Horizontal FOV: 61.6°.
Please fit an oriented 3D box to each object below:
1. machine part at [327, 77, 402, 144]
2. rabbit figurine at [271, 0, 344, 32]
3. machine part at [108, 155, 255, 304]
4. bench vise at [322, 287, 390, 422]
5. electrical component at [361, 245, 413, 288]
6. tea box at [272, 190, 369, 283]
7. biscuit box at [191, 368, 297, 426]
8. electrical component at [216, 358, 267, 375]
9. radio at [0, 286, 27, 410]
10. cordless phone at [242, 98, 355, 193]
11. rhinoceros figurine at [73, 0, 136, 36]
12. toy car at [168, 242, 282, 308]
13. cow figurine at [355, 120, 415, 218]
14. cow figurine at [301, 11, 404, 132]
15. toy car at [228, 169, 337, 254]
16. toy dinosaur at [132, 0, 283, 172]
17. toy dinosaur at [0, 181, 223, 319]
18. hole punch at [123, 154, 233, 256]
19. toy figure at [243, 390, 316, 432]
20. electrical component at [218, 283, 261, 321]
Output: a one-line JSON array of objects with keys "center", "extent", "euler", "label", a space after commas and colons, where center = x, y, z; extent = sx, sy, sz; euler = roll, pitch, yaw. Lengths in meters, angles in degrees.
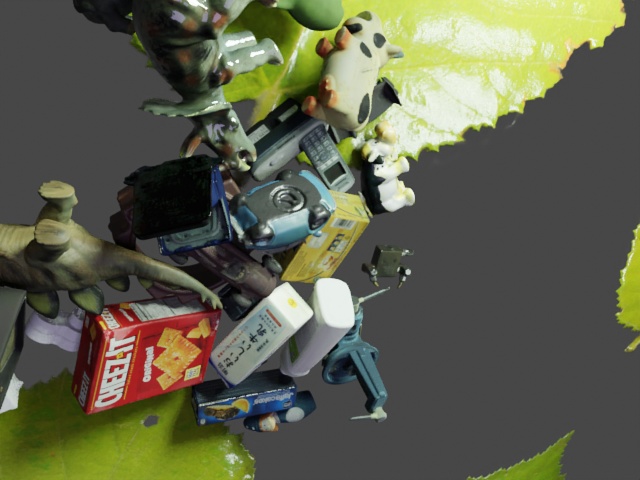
[{"center": [0.066, -0.217, 0.884], "extent": [0.139, 0.039, 0.084], "euler": [-29, 120, -6], "label": "machine part"}, {"center": [-0.022, -0.359, 0.711], "extent": [0.159, 0.121, 0.170], "euler": [-17, 121, -8], "label": "rabbit figurine"}, {"center": [-0.206, -0.013, 0.843], "extent": [0.201, 0.087, 0.200], "euler": [-28, 125, -10], "label": "machine part"}, {"center": [0.071, 0.223, 1.022], "extent": [0.129, 0.241, 0.223], "euler": [-2, 134, -28], "label": "bench vise"}, {"center": [0.135, 0.052, 1.062], "extent": [0.102, 0.045, 0.078], "euler": [8, 115, -28], "label": "electrical component"}, {"center": [-0.002, -0.003, 0.922], "extent": [0.098, 0.068, 0.169], "euler": [10, 134, -31], "label": "tea box"}, {"center": [-0.148, 0.308, 1.065], "extent": [0.203, 0.063, 0.059], "euler": [-4, 120, -22], "label": "biscuit box"}, {"center": [-0.154, 0.243, 1.050], "extent": [0.094, 0.021, 0.063], "euler": [-29, 126, -8], "label": "electrical component"}, {"center": [-0.458, 0.161, 0.729], "extent": [0.073, 0.131, 0.229], "euler": [15, 145, -20], "label": "radio"}, {"center": [-0.031, -0.120, 0.868], "extent": [0.146, 0.089, 0.184], "euler": [-38, 130, -1], "label": "cordless phone"}, {"center": [-0.227, -0.345, 0.660], "extent": [0.112, 0.073, 0.190], "euler": [33, 102, -24], "label": "rhinoceros figurine"}, {"center": [-0.143, 0.031, 0.814], "extent": [0.089, 0.053, 0.202], "euler": [-44, 127, 7], "label": "toy car"}, {"center": [0.102, -0.121, 0.939], "extent": [0.098, 0.068, 0.167], "euler": [-23, 124, -4], "label": "cow figurine"}, {"center": [0.055, -0.252, 0.795], "extent": [0.127, 0.086, 0.195], "euler": [25, 70, -39], "label": "cow figurine"}, {"center": [-0.060, -0.028, 0.807], "extent": [0.162, 0.109, 0.102], "euler": [-27, 149, -24], "label": "toy car"}, {"center": [-0.154, -0.254, 0.645], "extent": [0.192, 0.131, 0.404], "euler": [-34, 151, -15], "label": "toy dinosaur"}, {"center": [-0.364, 0.020, 0.731], "extent": [0.472, 0.105, 0.198], "euler": [12, 138, -6], "label": "toy dinosaur"}, {"center": [-0.182, -0.044, 0.723], "extent": [0.142, 0.116, 0.092], "euler": [-12, 153, 10], "label": "hole punch"}, {"center": [-0.086, 0.364, 1.131], "extent": [0.154, 0.058, 0.064], "euler": [-20, 85, -12], "label": "toy figure"}, {"center": [-0.132, 0.100, 0.927], "extent": [0.075, 0.048, 0.119], "euler": [-40, 170, -1], "label": "electrical component"}]
